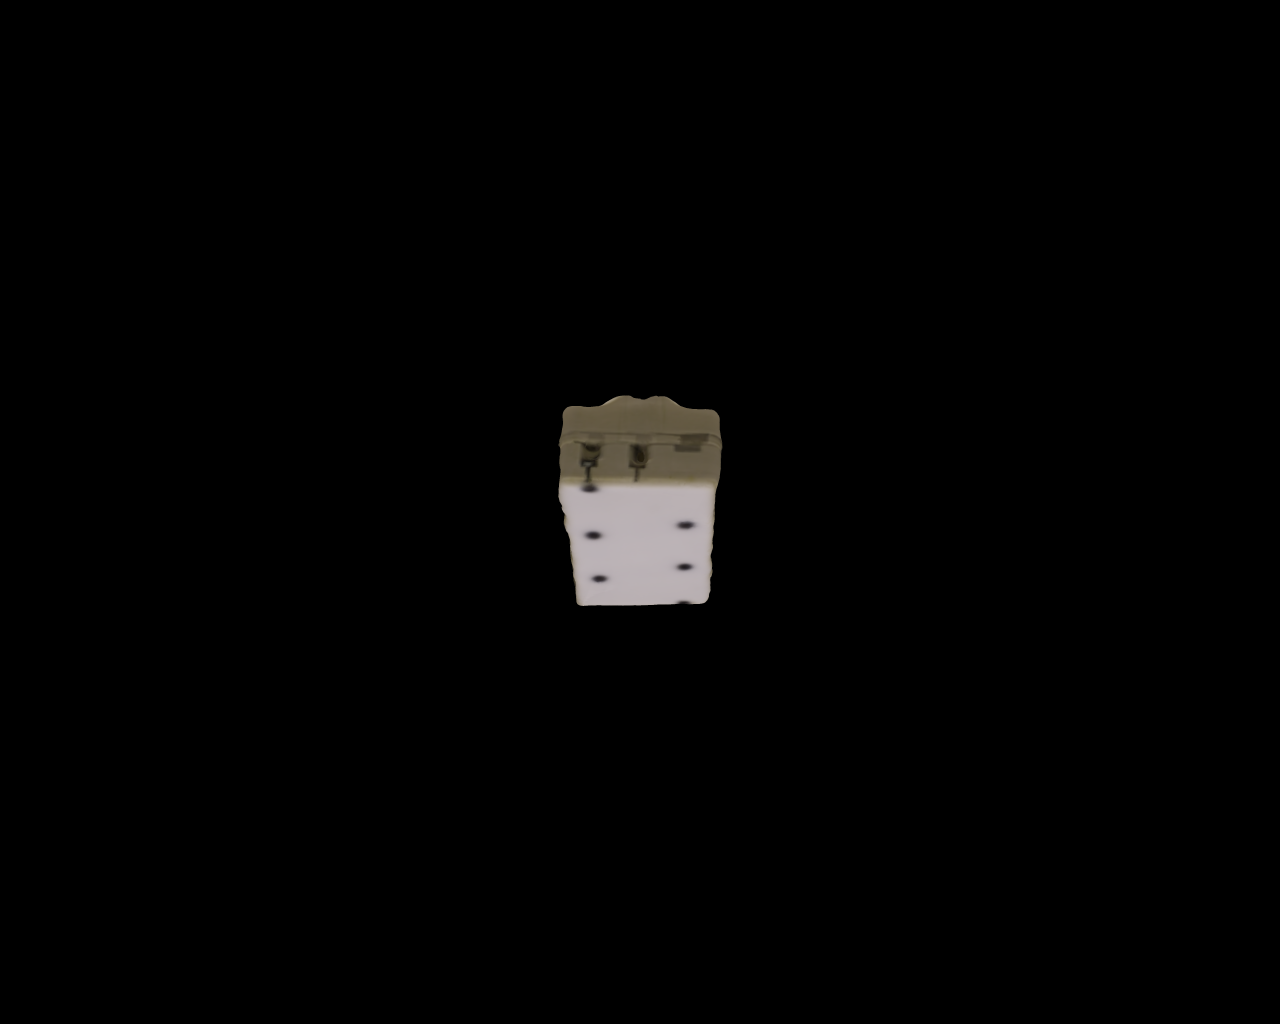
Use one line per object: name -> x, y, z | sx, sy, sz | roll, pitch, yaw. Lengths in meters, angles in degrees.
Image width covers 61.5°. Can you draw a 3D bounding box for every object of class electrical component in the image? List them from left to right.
electrical component -> 0.001, -0.003, 0.650 | 0.089, 0.062, 0.150 | 0, -32, 0
